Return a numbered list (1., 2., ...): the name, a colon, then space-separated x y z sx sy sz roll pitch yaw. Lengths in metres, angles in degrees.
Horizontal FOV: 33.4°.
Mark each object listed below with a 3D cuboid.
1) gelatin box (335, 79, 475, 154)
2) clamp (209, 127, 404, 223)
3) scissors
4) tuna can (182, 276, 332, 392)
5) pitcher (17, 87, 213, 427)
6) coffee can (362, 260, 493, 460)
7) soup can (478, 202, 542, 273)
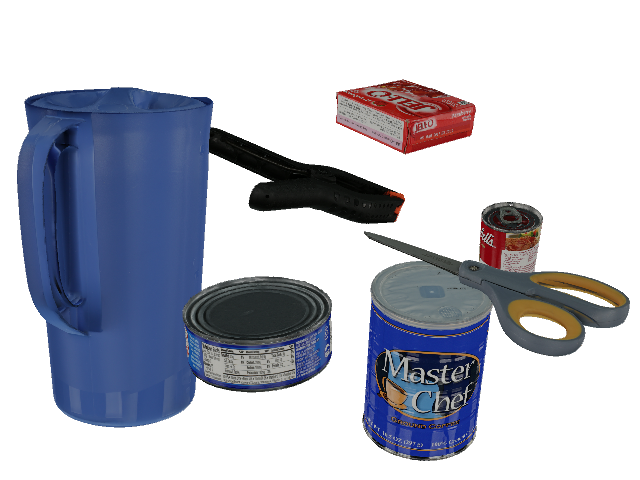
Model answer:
1. gelatin box: 0.067 -0.102 0.854 0.073 0.030 0.089 -16 30 -34
2. clamp: -0.006 -0.049 1.037 0.209 0.036 0.165 15 20 -23
3. scissors: 0.106 0.034 0.730 0.202 0.016 0.096 12 32 22
4. tuna can: -0.035 0.053 0.615 0.086 0.034 0.086 -2 22 1
5. pitcher: -0.152 0.012 0.784 0.149 0.243 0.145 -4 15 -23
6. coffee can: 0.091 0.103 0.922 0.103 0.140 0.103 2 28 -1
7. soup can: 0.215 0.016 1.216 0.068 0.102 0.068 -1 30 0
